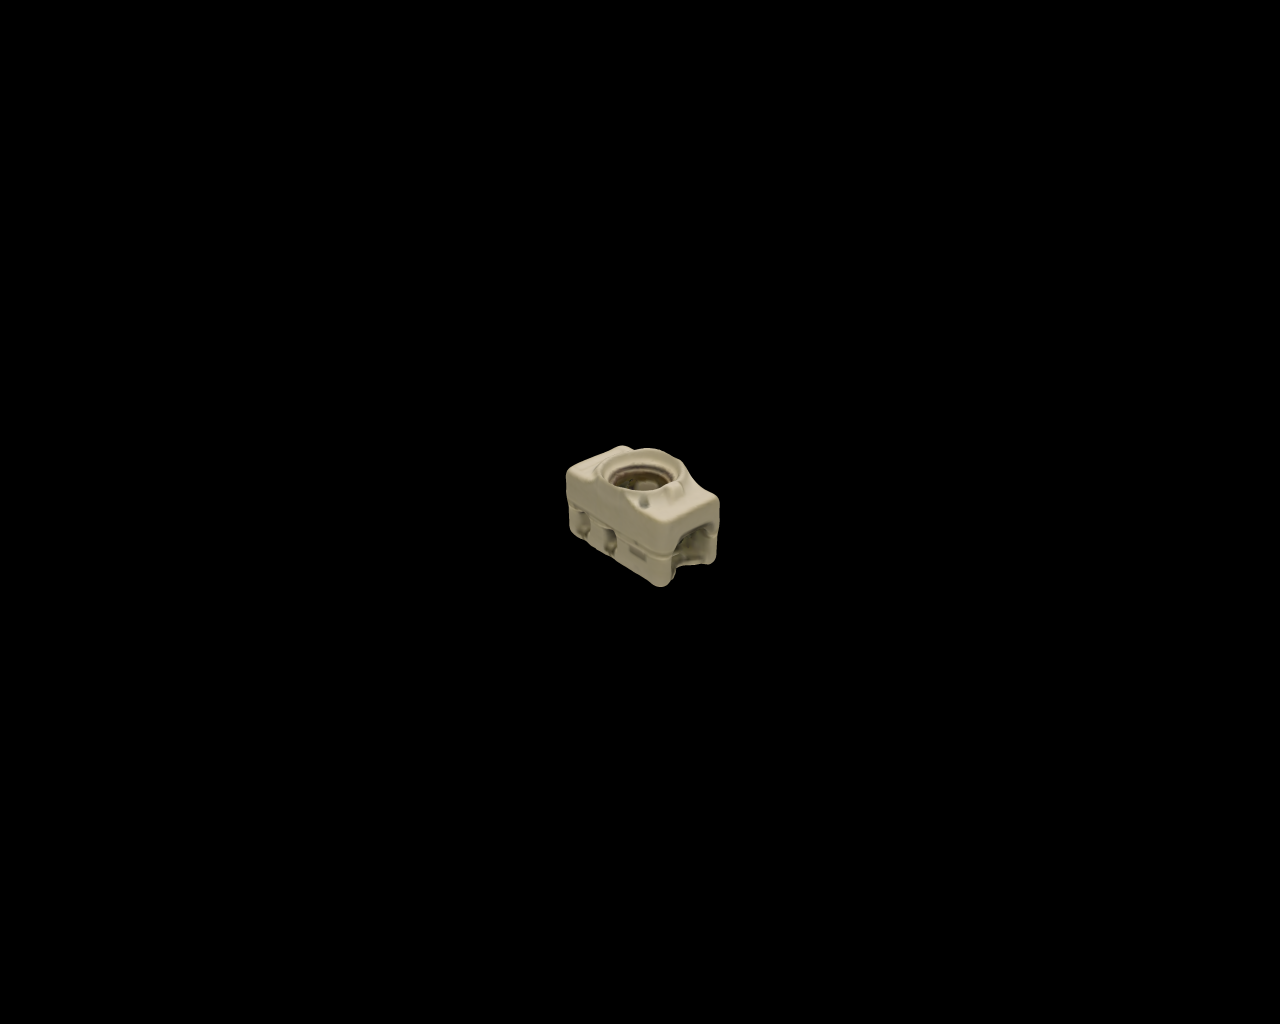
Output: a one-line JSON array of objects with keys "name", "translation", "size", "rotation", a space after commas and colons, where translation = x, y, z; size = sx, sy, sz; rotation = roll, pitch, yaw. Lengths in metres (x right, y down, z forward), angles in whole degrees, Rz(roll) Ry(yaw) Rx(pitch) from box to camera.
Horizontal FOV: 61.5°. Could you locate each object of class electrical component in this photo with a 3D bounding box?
[{"name": "electrical component", "translation": [0.001, -0.003, 0.650], "size": [0.050, 0.055, 0.089], "rotation": [-24, 39, -34]}]
